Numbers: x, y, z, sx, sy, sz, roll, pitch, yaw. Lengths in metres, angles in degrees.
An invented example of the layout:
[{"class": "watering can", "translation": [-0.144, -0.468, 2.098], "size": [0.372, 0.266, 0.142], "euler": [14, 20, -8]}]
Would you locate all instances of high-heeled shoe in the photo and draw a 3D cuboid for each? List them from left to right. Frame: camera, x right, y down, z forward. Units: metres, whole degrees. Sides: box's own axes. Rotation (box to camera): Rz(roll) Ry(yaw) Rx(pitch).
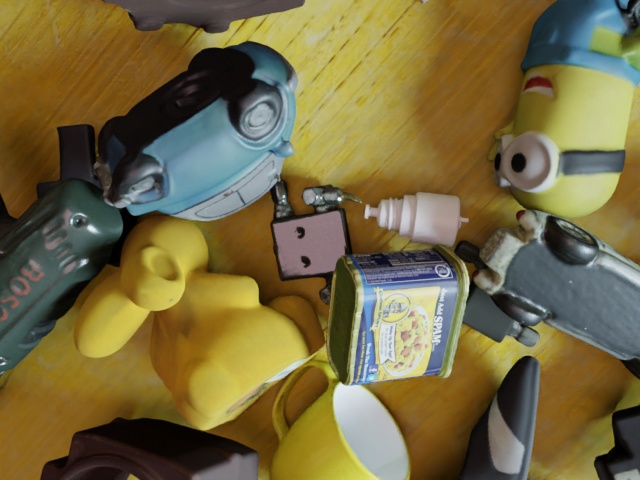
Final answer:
[{"class": "high-heeled shoe", "translation": [0.082, 0.195, 0.433], "size": [0.145, 0.086, 0.248], "euler": [15, 88, 23]}]

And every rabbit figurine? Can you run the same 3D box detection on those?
[{"class": "rabbit figurine", "translation": [-0.105, 0.054, 0.414], "size": [0.122, 0.162, 0.173], "euler": [-39, 71, 21]}]

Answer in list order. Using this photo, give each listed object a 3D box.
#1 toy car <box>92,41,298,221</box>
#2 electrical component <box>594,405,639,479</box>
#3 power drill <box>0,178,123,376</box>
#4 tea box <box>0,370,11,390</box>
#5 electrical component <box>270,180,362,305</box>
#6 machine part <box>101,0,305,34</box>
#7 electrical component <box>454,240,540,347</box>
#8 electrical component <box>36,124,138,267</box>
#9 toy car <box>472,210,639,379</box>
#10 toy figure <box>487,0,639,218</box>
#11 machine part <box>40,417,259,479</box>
[{"class": "toy car", "translation": [-0.081, -0.067, 0.405], "size": [0.162, 0.102, 0.109], "euler": [-39, 45, -6]}, {"class": "electrical component", "translation": [0.272, 0.167, 0.379], "size": [0.134, 0.058, 0.115], "euler": [-25, 66, 23]}, {"class": "power drill", "translation": [-0.274, 0.001, 0.388], "size": [0.232, 0.086, 0.207], "euler": [-36, 85, 9]}, {"class": "tea box", "translation": [-0.315, 0.072, 0.471], "size": [0.098, 0.068, 0.169], "euler": [34, 97, 3]}, {"class": "electrical component", "translation": [-0.001, 0.000, 0.434], "size": [0.078, 0.045, 0.102], "euler": [-3, 94, 7]}, {"class": "machine part", "translation": [-0.068, -0.195, 0.367], "size": [0.179, 0.179, 0.056], "euler": [-9, 96, 9]}, {"class": "electrical component", "translation": [0.140, 0.044, 0.429], "size": [0.094, 0.021, 0.063], "euler": [31, 98, 2]}, {"class": "electrical component", "translation": [-0.196, -0.034, 0.456], "size": [0.075, 0.048, 0.119], "euler": [-5, 94, 8]}, {"class": "toy car", "translation": [0.206, 0.044, 0.387], "size": [0.202, 0.056, 0.073], "euler": [26, 115, -6]}, {"class": "toy figure", "translation": [0.185, -0.104, 0.382], "size": [0.089, 0.082, 0.180], "euler": [17, 95, 8]}, {"class": "machine part", "translation": [-0.133, 0.252, 0.412], "size": [0.202, 0.087, 0.201], "euler": [3, 84, 28]}]
